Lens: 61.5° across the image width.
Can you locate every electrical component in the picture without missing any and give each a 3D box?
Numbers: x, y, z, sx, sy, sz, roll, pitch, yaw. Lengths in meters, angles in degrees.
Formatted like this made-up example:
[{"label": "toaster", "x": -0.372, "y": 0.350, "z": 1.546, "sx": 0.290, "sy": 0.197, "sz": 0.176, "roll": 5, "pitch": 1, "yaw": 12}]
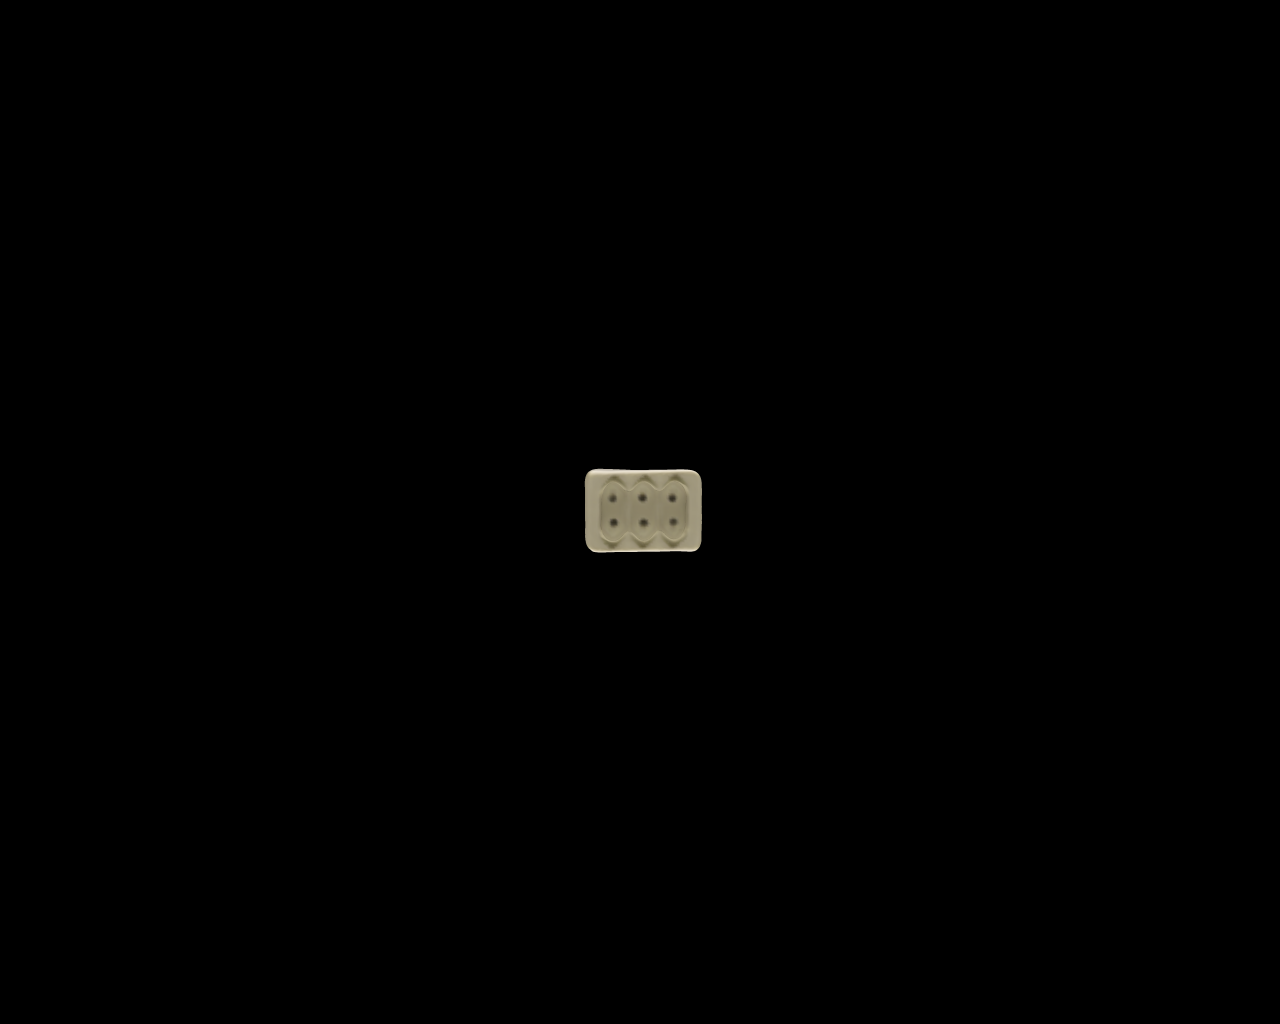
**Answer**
[{"label": "electrical component", "x": 0.001, "y": -0.003, "z": 0.650, "sx": 0.066, "sy": 0.047, "sz": 0.077, "roll": 0, "pitch": 4, "yaw": -2}]
